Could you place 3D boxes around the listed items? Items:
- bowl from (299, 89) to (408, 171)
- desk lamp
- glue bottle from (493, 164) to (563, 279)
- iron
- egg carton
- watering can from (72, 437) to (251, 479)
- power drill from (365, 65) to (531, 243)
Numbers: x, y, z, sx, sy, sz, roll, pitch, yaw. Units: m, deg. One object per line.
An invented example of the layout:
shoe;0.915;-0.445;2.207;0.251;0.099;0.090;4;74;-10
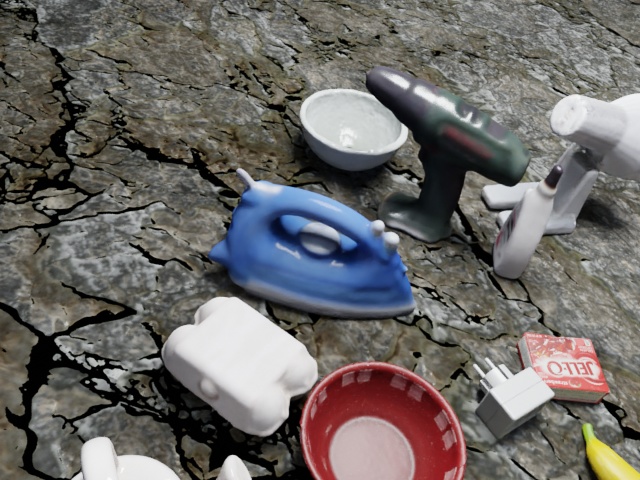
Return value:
bowl;0.046;-0.159;0.885;0.167;0.075;0.167;7;46;-7
desk lamp;0.374;-0.112;0.821;0.203;0.213;0.117;-5;48;-17
glue bottle;0.274;-0.030;0.748;0.037;0.173;0.078;13;46;0
iron;0.006;0.002;0.676;0.258;0.141;0.119;16;46;3
egg carton;-0.083;0.127;0.587;0.150;0.069;0.107;32;48;17
watering can;-0.136;0.205;0.412;0.100;0.194;0.173;40;51;24
power drill;0.147;-0.103;0.762;0.229;0.208;0.076;22;46;9
